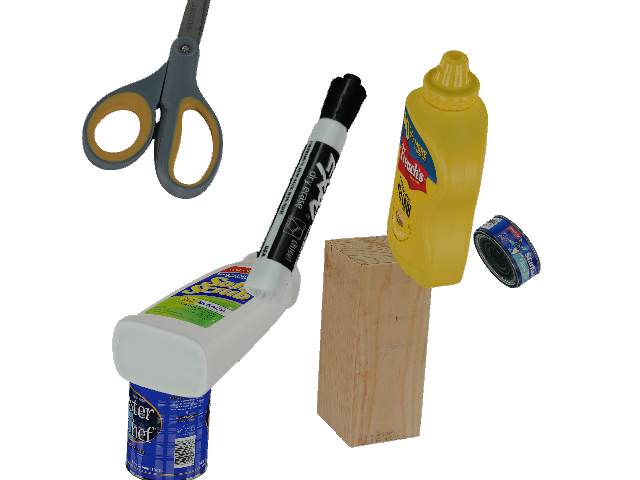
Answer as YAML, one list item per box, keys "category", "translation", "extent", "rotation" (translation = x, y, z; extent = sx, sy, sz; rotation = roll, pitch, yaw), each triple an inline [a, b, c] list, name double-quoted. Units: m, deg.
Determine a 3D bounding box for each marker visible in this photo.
- category: "marker"
  translation: [-0.005, -0.028, 0.512]
  extent: [0.020, 0.121, 0.020]
  rotation: [20, -18, 7]

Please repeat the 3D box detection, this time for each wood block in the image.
- category: "wood block"
  translation: [0.058, 0.107, 1.158]
  extent: [0.090, 0.206, 0.091]
  rotation: [-5, 18, -23]

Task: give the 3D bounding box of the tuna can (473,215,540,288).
- category: "tuna can"
  translation: [0.221, 0.014, 1.272]
  extent: [0.033, 0.086, 0.086]
  rotation: [-34, 8, -13]

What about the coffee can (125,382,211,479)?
- category: "coffee can"
  translation: [-0.187, 0.213, 1.317]
  extent: [0.103, 0.140, 0.103]
  rotation: [4, 15, -1]

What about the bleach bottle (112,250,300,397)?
- category: "bleach bottle"
  translation: [-0.094, 0.065, 1.051]
  extent: [0.103, 0.068, 0.250]
  rotation: [13, 25, 19]

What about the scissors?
- category: "scissors"
  translation: [-0.108, -0.116, 0.696]
  extent: [0.096, 0.202, 0.016]
  rotation: [-1, -28, -13]

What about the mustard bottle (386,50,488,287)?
- category: "mustard bottle"
  translation: [0.091, -0.060, 0.818]
  extent: [0.058, 0.192, 0.096]
  rotation: [-6, 44, -11]
